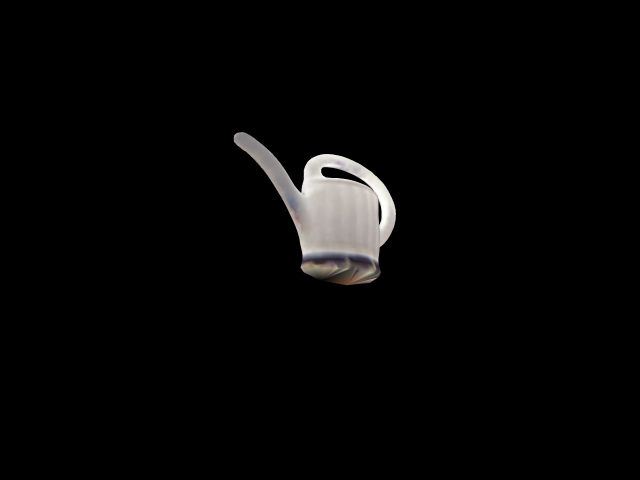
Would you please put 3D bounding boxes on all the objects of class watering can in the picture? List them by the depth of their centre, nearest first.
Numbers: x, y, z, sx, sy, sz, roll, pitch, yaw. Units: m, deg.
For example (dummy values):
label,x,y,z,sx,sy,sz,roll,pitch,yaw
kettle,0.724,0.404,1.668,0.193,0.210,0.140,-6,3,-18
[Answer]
label,x,y,z,sx,sy,sz,roll,pitch,yaw
watering can,0.003,-0.043,0.850,0.346,0.227,0.103,12,-21,-38
